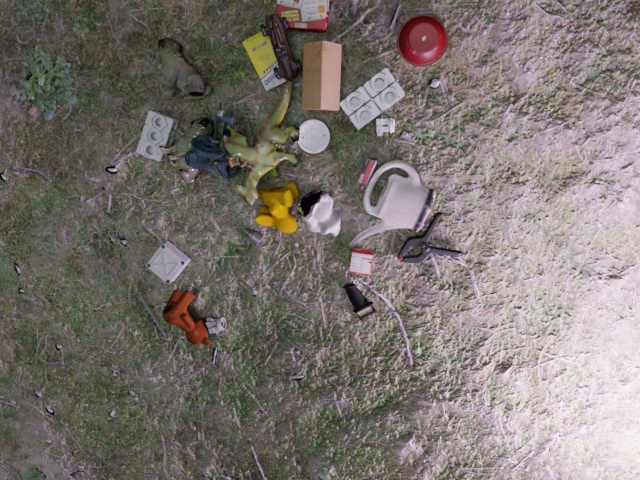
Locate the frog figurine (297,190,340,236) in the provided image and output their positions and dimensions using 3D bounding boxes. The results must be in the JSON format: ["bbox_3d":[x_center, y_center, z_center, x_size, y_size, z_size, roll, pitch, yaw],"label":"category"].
[{"bbox_3d":[0.005,-0.087,1.724,0.123,0.157,0.139,5,69,43],"label":"frog figurine"}]

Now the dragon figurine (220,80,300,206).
[{"bbox_3d":[-0.197,-0.314,1.631,0.122,0.243,0.409,8,98,50],"label":"dragon figurine"}]

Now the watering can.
[{"bbox_3d":[0.242,-0.091,1.694,0.224,0.106,0.341,22,114,2],"label":"watering can"}]
